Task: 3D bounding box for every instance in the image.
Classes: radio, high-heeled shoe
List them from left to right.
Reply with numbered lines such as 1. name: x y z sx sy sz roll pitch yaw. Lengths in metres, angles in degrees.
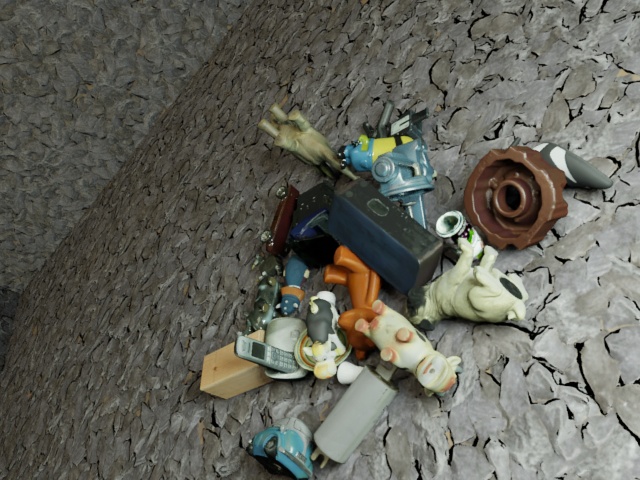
1. radio: 0.120 -0.008 1.031 0.230 0.131 0.073 40 60 22
2. high-heeled shoe: 0.372 -0.096 0.943 0.145 0.086 0.249 -58 33 11

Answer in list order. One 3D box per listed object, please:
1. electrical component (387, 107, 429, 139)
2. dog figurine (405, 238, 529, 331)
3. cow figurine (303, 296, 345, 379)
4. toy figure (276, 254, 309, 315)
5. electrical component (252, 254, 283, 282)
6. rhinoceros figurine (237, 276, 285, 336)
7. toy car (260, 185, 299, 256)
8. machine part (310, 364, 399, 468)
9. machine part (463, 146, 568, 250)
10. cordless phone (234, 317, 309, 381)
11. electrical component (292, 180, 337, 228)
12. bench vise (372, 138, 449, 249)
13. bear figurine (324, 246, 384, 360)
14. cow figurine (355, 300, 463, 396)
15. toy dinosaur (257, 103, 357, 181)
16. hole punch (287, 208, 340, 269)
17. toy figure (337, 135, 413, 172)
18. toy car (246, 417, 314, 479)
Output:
1. electrical component: 0.217 -0.269 1.278 0.119 0.047 0.075 -26 46 35
2. dog figurine: 0.244 0.116 0.925 0.190 0.121 0.172 -55 30 27
3. cow figurine: 0.005 0.192 1.082 0.068 0.098 0.167 -17 33 12
4. toy figure: -0.062 0.111 1.306 0.064 0.057 0.154 -18 55 50
5. electrical component: -0.141 0.075 1.436 0.078 0.045 0.102 -44 38 20
6. rhinoceros figurine: -0.146 0.177 1.339 0.112 0.073 0.190 -7 58 46
7. toy car: -0.103 -0.053 1.451 0.053 0.089 0.202 -7 60 43
8. machine part: 0.067 0.316 0.980 0.243 0.079 0.079 -53 36 3
9. machine part: 0.332 -0.072 0.918 0.180 0.056 0.179 17 111 51
10. cordless phone: -0.108 0.222 1.165 0.089 0.184 0.147 -33 42 37
11. electrical component: -0.012 -0.074 1.390 0.115 0.058 0.134 -31 42 34
12. bench vise: 0.186 -0.084 1.094 0.129 0.223 0.240 -14 85 24
13. bear figurine: 0.068 0.130 1.086 0.120 0.132 0.196 119 166 -57
14. cow figurine: 0.158 0.194 0.923 0.085 0.127 0.195 -55 34 4
15. toy dinosaur: -0.029 -0.249 1.420 0.105 0.198 0.472 -51 38 7
16. hole punch: -0.003 -0.004 1.267 0.116 0.142 0.092 -15 53 26
17. toy figure: 0.135 -0.200 1.242 0.180 0.082 0.089 4 75 17
18. toy car: -0.066 0.404 1.060 0.162 0.109 0.103 -22 24 54
